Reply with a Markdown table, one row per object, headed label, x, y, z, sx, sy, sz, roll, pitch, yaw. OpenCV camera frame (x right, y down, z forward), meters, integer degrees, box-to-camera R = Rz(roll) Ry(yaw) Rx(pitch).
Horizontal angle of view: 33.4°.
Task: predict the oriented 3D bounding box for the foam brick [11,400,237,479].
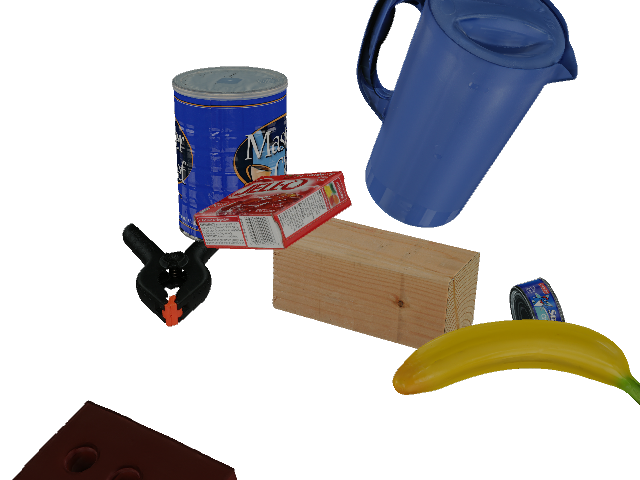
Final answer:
| label | x | y | z | sx | sy | sz | roll | pitch | yaw |
| --- | --- | --- | --- | --- | --- | --- | --- | --- | --- |
| foam brick | -0.076 | 0.112 | 0.433 | 0.078 | 0.051 | 0.052 | 19 | 44 | 24 |

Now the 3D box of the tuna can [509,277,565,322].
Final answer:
| label | x | y | z | sx | sy | sz | roll | pitch | yaw |
| --- | --- | --- | --- | --- | --- | --- | --- | --- | --- |
| tuna can | 0.245 | 0.088 | 1.210 | 0.033 | 0.086 | 0.086 | -15 | 2 | -7 |

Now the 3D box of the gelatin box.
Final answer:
| label | x | y | z | sx | sy | sz | roll | pitch | yaw |
| --- | --- | --- | --- | --- | --- | --- | --- | --- | --- |
| gelatin box | -0.035 | -0.022 | 0.758 | 0.089 | 0.030 | 0.073 | 1 | 26 | 46 |

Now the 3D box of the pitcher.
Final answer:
| label | x | y | z | sx | sy | sz | roll | pitch | yaw |
| --- | --- | --- | --- | --- | --- | --- | --- | --- | --- |
| pitcher | 0.116 | -0.130 | 1.011 | 0.144 | 0.149 | 0.243 | -10 | -34 | -26 |

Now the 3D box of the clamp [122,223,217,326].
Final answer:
| label | x | y | z | sx | sy | sz | roll | pitch | yaw |
| --- | --- | --- | --- | --- | --- | --- | --- | --- | --- |
| clamp | -0.148 | 0.027 | 1.152 | 0.120 | 0.039 | 0.171 | -13 | 38 | -7 |

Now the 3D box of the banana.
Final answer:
| label | x | y | z | sx | sy | sz | roll | pitch | yaw |
| --- | --- | --- | --- | --- | --- | --- | --- | --- | --- |
| banana | 0.148 | 0.088 | 0.799 | 0.197 | 0.037 | 0.069 | 2 | 32 | -8 |

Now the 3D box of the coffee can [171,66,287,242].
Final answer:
| label | x | y | z | sx | sy | sz | roll | pitch | yaw |
| --- | --- | --- | --- | --- | --- | --- | --- | --- | --- |
| coffee can | -0.081 | -0.079 | 0.972 | 0.103 | 0.140 | 0.103 | 0 | 22 | 0 |

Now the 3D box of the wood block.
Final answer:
| label | x | y | z | sx | sy | sz | roll | pitch | yaw |
| --- | --- | --- | --- | --- | --- | --- | --- | --- | --- |
| wood block | 0.058 | 0.045 | 1.167 | 0.206 | 0.091 | 0.090 | 14 | 27 | 25 |
